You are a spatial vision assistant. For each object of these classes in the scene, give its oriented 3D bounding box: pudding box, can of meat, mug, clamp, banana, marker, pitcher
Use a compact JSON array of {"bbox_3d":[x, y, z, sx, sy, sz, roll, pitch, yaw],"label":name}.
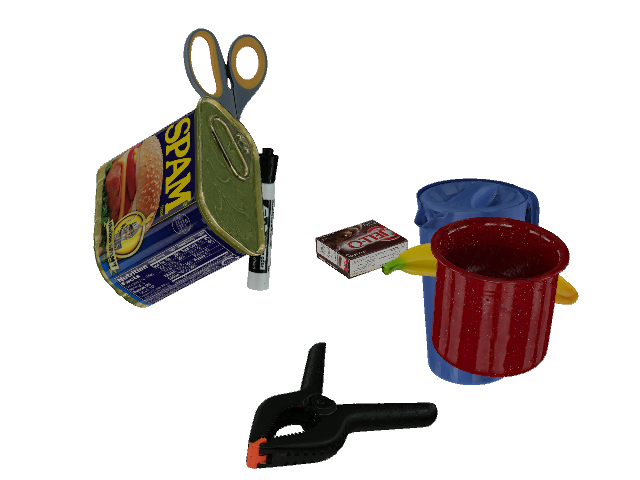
[{"bbox_3d":[0.063,0.012,1.620,0.113,0.039,0.090,-20,31,-28],"label":"pudding box"},{"bbox_3d":[-0.083,-0.021,0.620,0.084,0.102,0.057,-27,-44,23],"label":"can of meat"},{"bbox_3d":[0.116,0.034,0.745,0.093,0.081,0.117,-6,29,-14],"label":"mug"},{"bbox_3d":[0.009,0.178,1.072,0.165,0.036,0.209,21,29,26],"label":"clamp"},{"bbox_3d":[0.165,0.033,1.102,0.198,0.037,0.069,7,38,10],"label":"banana"},{"bbox_3d":[-0.049,-0.018,0.903,0.020,0.121,0.020,5,13,-1],"label":"marker"},{"bbox_3d":[0.196,0.049,1.330,0.149,0.243,0.145,1,21,10],"label":"pitcher"}]

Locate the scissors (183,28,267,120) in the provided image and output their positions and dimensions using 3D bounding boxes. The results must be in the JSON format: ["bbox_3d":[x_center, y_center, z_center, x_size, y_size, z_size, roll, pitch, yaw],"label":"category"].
[{"bbox_3d":[-0.077,-0.118,1.067,0.096,0.202,0.016,-25,12,-26],"label":"scissors"}]
